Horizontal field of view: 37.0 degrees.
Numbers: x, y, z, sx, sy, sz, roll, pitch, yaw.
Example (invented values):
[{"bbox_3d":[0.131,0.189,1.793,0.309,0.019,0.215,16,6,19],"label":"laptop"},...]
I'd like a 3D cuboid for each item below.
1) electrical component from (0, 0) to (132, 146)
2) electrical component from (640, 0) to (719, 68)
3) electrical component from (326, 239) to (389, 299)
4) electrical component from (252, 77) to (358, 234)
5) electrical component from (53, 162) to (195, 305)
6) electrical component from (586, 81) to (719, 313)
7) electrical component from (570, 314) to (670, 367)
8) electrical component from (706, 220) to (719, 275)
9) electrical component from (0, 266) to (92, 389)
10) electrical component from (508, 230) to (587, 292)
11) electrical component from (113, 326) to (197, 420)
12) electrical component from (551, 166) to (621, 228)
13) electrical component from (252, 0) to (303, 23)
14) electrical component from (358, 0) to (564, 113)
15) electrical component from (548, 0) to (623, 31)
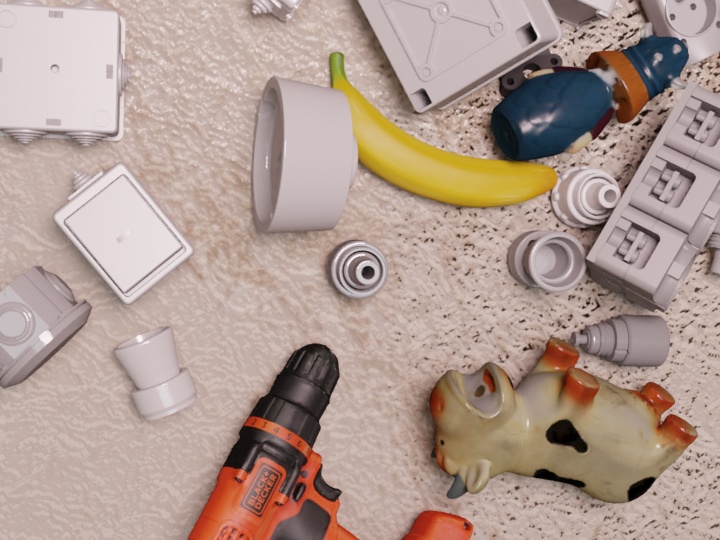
[{"bbox_3d":[-0.208,-0.136,0.740,0.100,0.048,0.099,1,93,-11],"label":"electrical component"},{"bbox_3d":[0.260,-0.204,0.825,0.079,0.044,0.077,-27,98,-8],"label":"electrical component"},{"bbox_3d":[0.000,0.000,0.780,0.043,0.062,0.043,-1,94,-11],"label":"electrical component"},{"bbox_3d":[-0.035,-0.077,0.749,0.060,0.108,0.108,3,93,-17],"label":"electrical component"},{"bbox_3d":[-0.168,-0.031,0.747,0.062,0.061,0.096,-40,99,-6],"label":"electrical component"},{"bbox_3d":[0.235,-0.049,0.798,0.062,0.089,0.150,30,88,19],"label":"electrical component"},{"bbox_3d":[0.202,0.054,0.833,0.078,0.040,0.040,2,93,-11],"label":"electrical component"},{"bbox_3d":[0.292,-0.026,0.843,0.043,0.043,0.062,17,92,-11],"label":"electrical component"},{"bbox_3d":[-0.227,0.038,0.732,0.080,0.080,0.051,-44,95,-5],"label":"electrical component"},{"bbox_3d":[0.139,-0.007,0.809,0.045,0.055,0.045,-1,94,-11],"label":"electrical component"},{"bbox_3d":[-0.145,0.073,0.766,0.045,0.045,0.055,-22,98,-9],"label":"electrical component"},{"bbox_3d":[0.176,-0.055,0.810,0.048,0.062,0.048,-1,93,-11],"label":"electrical component"},{"bbox_3d":[-0.051,-0.223,0.757,0.061,0.062,0.096,41,86,-10],"label":"electrical component"},{"bbox_3d":[0.068,-0.182,0.753,0.109,0.056,0.108,-28,90,31],"label":"electrical component"},{"bbox_3d":[0.155,-0.223,0.795,0.096,0.062,0.061,21,90,-11],"label":"electrical component"}]
